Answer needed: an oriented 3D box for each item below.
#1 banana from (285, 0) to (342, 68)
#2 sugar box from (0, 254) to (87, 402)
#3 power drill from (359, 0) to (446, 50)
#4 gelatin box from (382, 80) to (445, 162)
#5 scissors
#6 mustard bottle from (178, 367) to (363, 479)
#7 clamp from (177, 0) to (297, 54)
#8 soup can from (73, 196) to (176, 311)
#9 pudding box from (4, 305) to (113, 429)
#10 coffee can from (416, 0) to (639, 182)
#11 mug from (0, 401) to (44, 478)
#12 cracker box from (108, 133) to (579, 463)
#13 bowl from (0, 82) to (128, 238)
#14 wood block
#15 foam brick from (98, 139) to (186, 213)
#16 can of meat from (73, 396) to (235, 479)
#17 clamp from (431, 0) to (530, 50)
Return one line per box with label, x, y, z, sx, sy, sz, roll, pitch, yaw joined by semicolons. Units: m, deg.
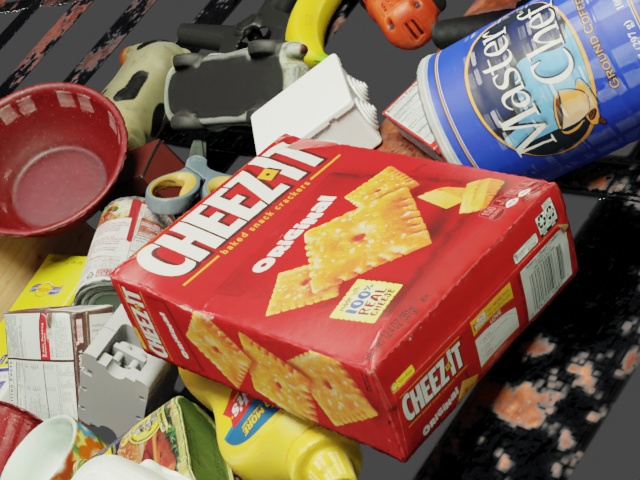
banana;0.007;-0.217;1.007;0.070;0.037;0.197;1;50;19
sugar box;-0.249;0.094;0.916;0.094;0.048;0.176;1;52;50
power drill;0.110;-0.257;0.911;0.188;0.057;0.184;-39;34;14
gelatin box;0.094;-0.094;0.755;0.073;0.030;0.089;-45;31;1
scissors;-0.091;-0.060;0.935;0.096;0.016;0.201;8;23;10
mustard bottle;-0.021;0.094;0.635;0.096;0.058;0.192;-42;31;-1
clamp;-0.074;-0.203;1.074;0.165;0.036;0.210;-26;37;15
soup can;-0.157;0.022;0.872;0.069;0.068;0.102;-26;35;27
pudding box;-0.199;0.096;0.817;0.114;0.039;0.090;-5;89;49
coffee can;0.143;-0.093;0.625;0.140;0.102;0.102;-26;35;27
mug;-0.254;0.179;0.789;0.117;0.093;0.081;123;162;-49
cracker box;0.009;0.017;0.603;0.214;0.072;0.164;16;46;43
bowl;-0.240;-0.060;0.944;0.162;0.055;0.162;-5;60;8
wood block;-0.308;0.053;0.992;0.091;0.090;0.206;0;52;51
foam brick;-0.164;-0.049;0.983;0.078;0.053;0.051;-18;40;37
can of meat;-0.100;0.155;0.656;0.084;0.057;0.102;-36;32;8
clamp;0.162;-0.167;0.758;0.120;0.039;0.172;-50;35;-2
